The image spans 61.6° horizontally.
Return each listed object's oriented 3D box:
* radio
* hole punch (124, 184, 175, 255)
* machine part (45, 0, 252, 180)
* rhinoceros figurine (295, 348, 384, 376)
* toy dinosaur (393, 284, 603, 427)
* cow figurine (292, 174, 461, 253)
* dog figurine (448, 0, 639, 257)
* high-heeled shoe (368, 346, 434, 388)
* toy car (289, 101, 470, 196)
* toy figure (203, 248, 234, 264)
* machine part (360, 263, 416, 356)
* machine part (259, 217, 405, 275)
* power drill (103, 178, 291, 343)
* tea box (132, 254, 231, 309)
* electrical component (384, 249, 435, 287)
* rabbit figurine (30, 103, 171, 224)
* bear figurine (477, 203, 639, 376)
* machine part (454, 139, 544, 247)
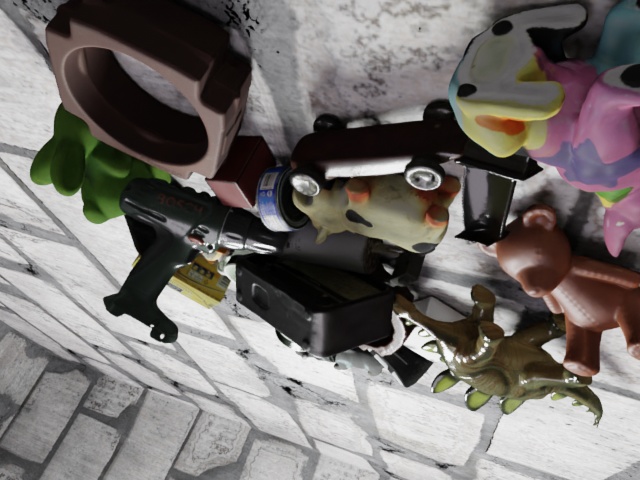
[{"bbox_3d":[-0.018,0.075,0.762,0.230,0.131,0.073,23,119,49],"label":"radio"},{"bbox_3d":[-0.259,-0.042,0.895,0.142,0.092,0.115,1,114,40],"label":"hole punch"},{"bbox_3d":[-0.185,-0.171,0.602,0.201,0.087,0.201,24,152,-5],"label":"machine part"},{"bbox_3d":[0.044,0.227,1.084,0.190,0.073,0.112,10,168,6],"label":"rhinoceros figurine"},{"bbox_3d":[0.291,0.188,0.803,0.471,0.105,0.198,26,138,-14],"label":"toy dinosaur"},{"bbox_3d":[0.060,-0.039,0.657,0.195,0.085,0.127,17,145,11],"label":"cow figurine"},{"bbox_3d":[0.221,-0.076,0.449,0.192,0.108,0.219,2,148,32],"label":"dog figurine"},{"bbox_3d":[0.137,0.201,1.036,0.145,0.086,0.248,42,177,28],"label":"high-heeled shoe"},{"bbox_3d":[0.057,-0.090,0.560,0.202,0.089,0.053,1,144,33],"label":"toy car"},{"bbox_3d":[-0.164,0.029,0.962,0.154,0.058,0.064,36,110,-19],"label":"toy figure"},{"bbox_3d":[0.075,0.103,0.860,0.180,0.056,0.179,30,143,26],"label":"machine part"},{"bbox_3d":[-0.002,-0.002,0.763,0.243,0.079,0.079,11,149,22],"label":"machine part"},{"bbox_3d":[-0.182,0.032,0.726,0.232,0.207,0.086,28,-173,0],"label":"power drill"},{"bbox_3d":[-0.248,0.045,1.004,0.169,0.098,0.068,34,149,-16],"label":"tea box"},{"bbox_3d":[0.124,0.035,0.749,0.021,0.063,0.094,32,149,-16],"label":"electrical component"},{"bbox_3d":[-0.322,-0.119,0.750,0.121,0.159,0.170,15,137,35],"label":"rabbit figurine"},{"bbox_3d":[0.278,0.055,0.610,0.196,0.132,0.120,29,143,-22],"label":"bear figurine"},{"bbox_3d":[0.178,-0.052,0.554,0.084,0.039,0.138,20,134,23],"label":"machine part"}]
